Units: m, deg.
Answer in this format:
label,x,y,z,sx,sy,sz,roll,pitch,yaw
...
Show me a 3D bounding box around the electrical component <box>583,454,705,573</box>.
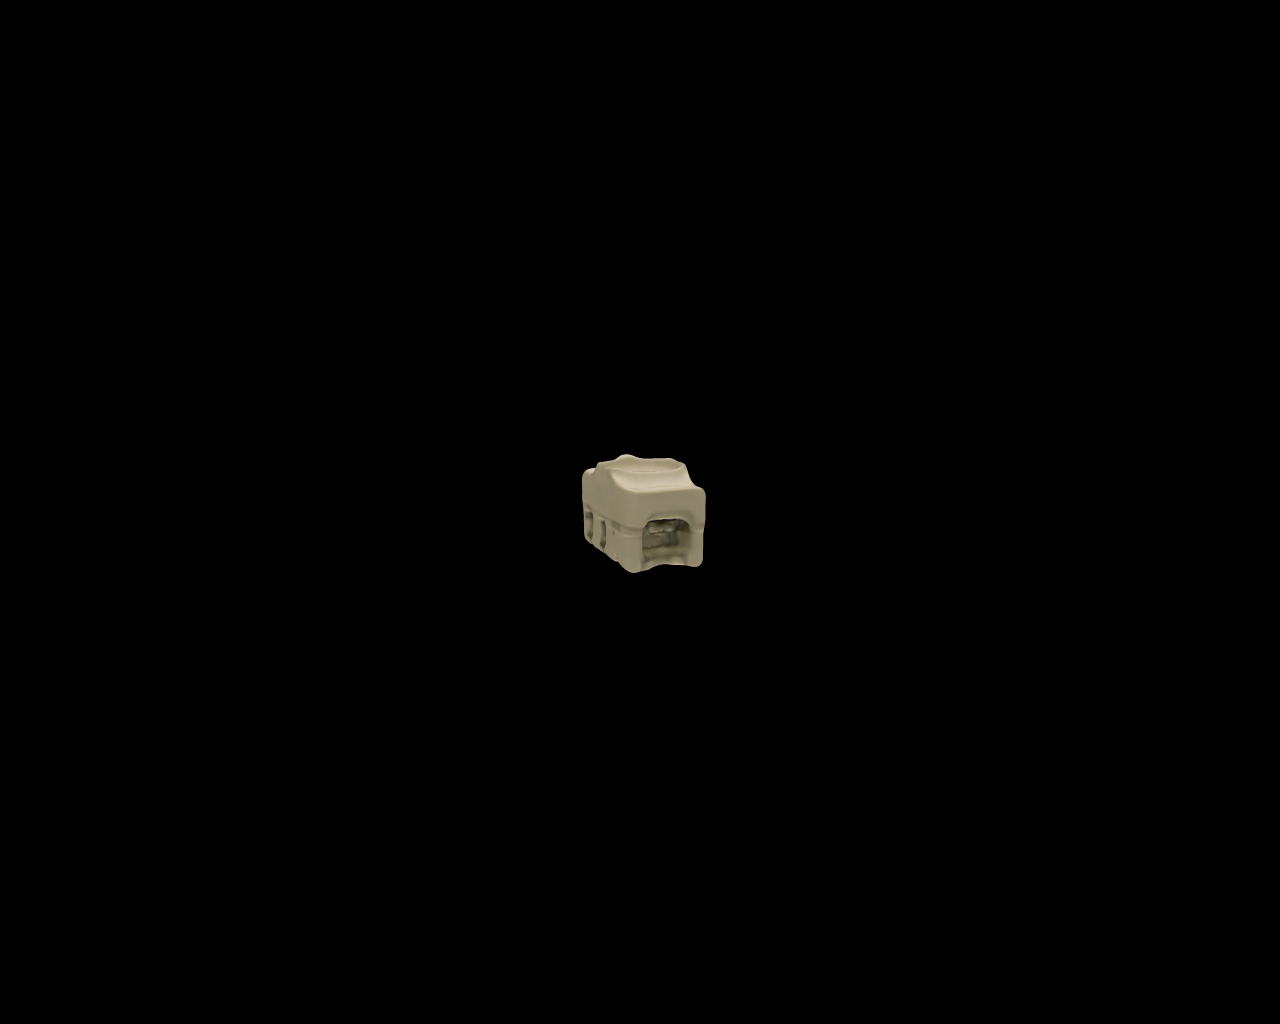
label,x,y,z,sx,sy,sz,roll,pitch,yaw
electrical component,0.001,-0.003,0.650,0.050,0.055,0.089,-4,13,-19
